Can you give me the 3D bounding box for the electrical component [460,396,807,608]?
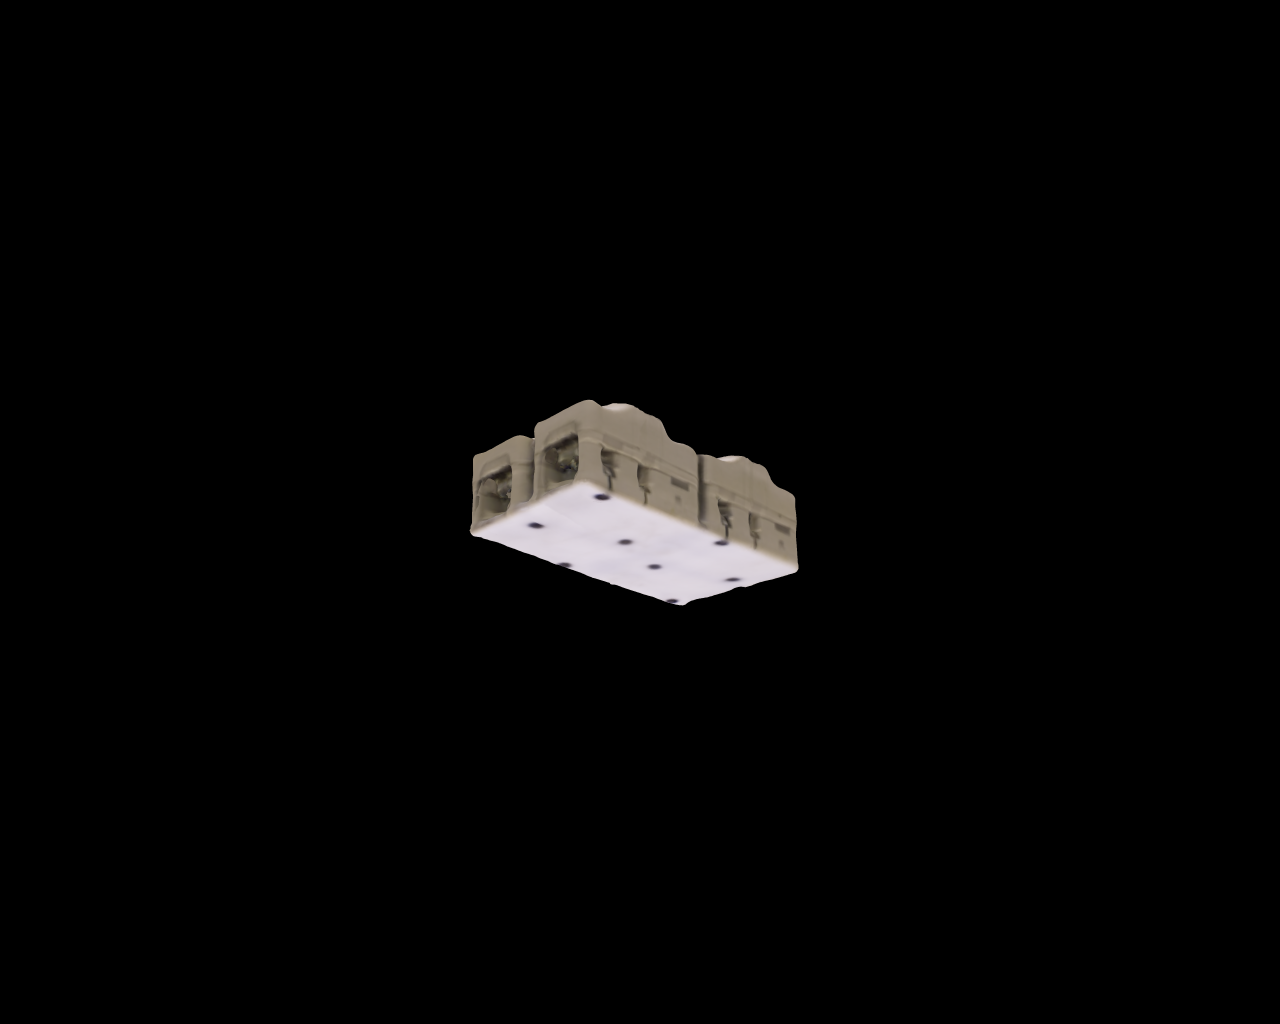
[{"bbox_3d":[0.001,-0.003,0.650,0.105,0.060,0.186,-21,-31,40],"label":"electrical component"}]
